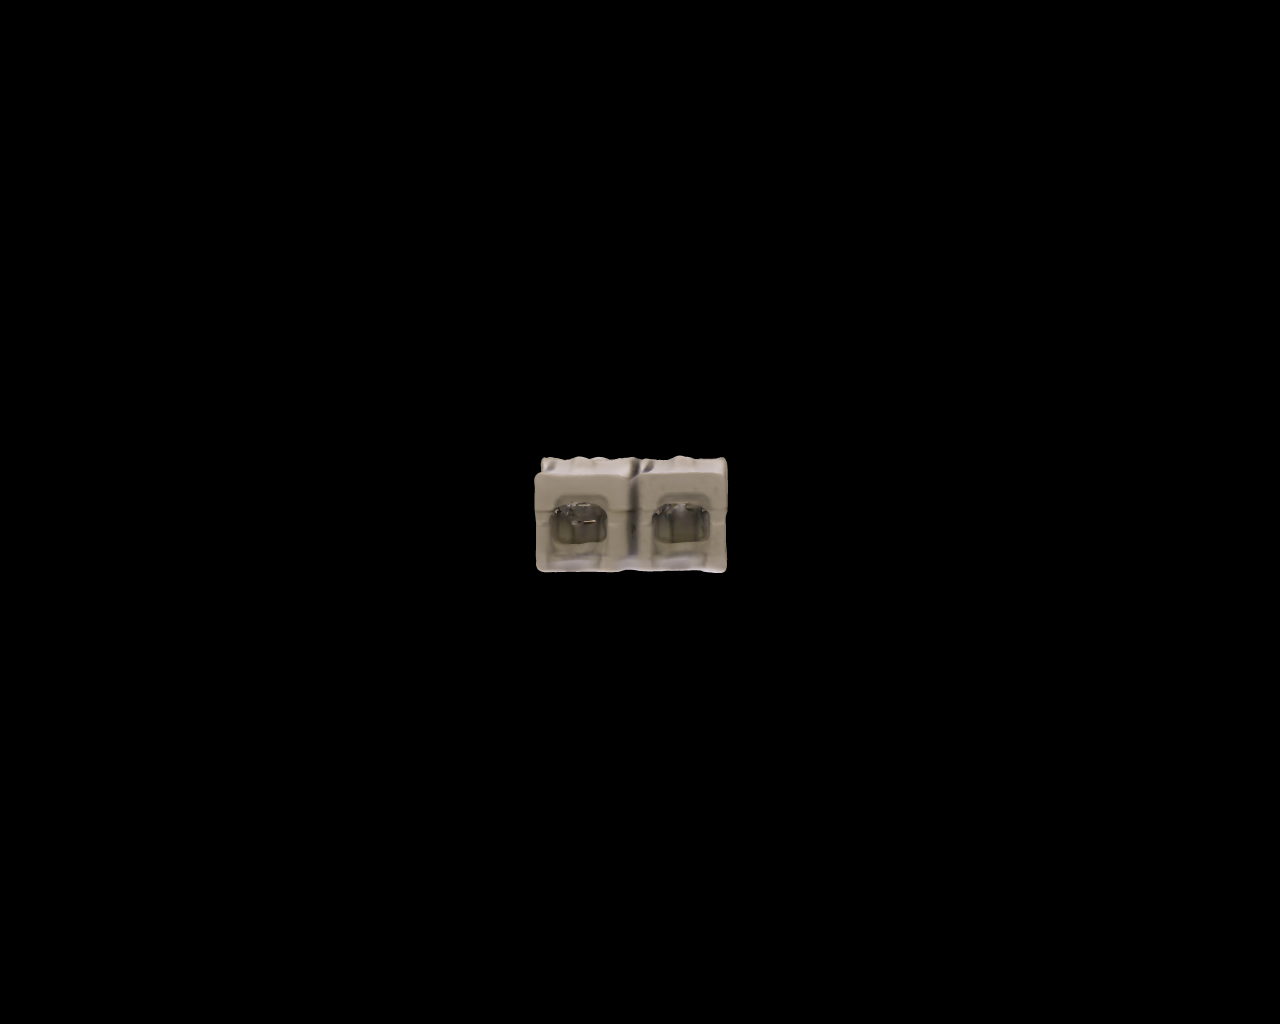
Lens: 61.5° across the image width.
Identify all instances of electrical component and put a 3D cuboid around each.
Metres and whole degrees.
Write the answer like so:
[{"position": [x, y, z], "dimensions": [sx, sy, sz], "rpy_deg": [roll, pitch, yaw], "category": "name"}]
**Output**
[{"position": [0.001, -0.003, 0.650], "dimensions": [0.105, 0.060, 0.186], "rpy_deg": [0, 2, 4], "category": "electrical component"}]
